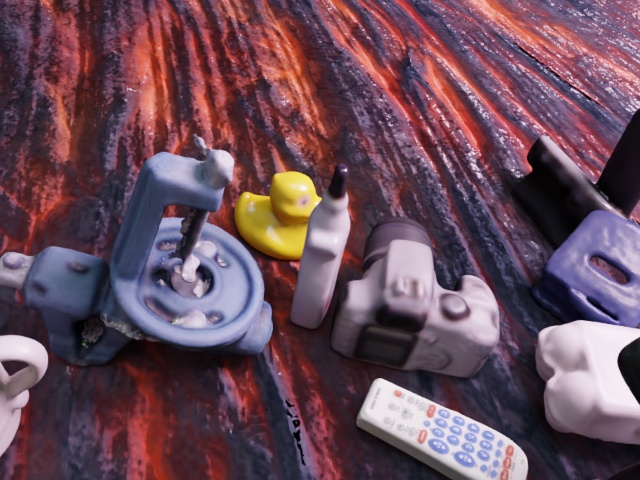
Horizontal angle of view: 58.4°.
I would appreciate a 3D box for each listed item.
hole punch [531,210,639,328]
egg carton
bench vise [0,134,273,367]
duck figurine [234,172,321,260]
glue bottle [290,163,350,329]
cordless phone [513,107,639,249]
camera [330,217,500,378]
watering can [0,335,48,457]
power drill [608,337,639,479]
[{"bbox_3d":[0.291,0.040,0.584,0.108,0.091,0.101,39,53,23],"label":"hole punch"},{"bbox_3d":[0.270,0.132,0.512,0.150,0.069,0.107,8,47,-4],"label":"egg carton"},{"bbox_3d":[-0.133,0.024,0.424,0.208,0.220,0.121,-9,51,-19],"label":"bench vise"},{"bbox_3d":[-0.036,-0.034,0.587,0.104,0.086,0.077,18,47,5],"label":"duck figurine"},{"bbox_3d":[0.005,0.002,0.504,0.037,0.173,0.078,14,47,2],"label":"glue bottle"},{"bbox_3d":[0.311,-0.089,0.641,0.094,0.185,0.147,-13,52,-22],"label":"cordless phone"},{"bbox_3d":[0.090,0.041,0.535,0.143,0.101,0.137,11,47,-1],"label":"camera"},{"bbox_3d":[-0.274,0.080,0.362,0.173,0.194,0.100,-22,56,-28],"label":"watering can"},{"bbox_3d":[0.247,0.185,0.364,0.076,0.208,0.229,-2,49,-13],"label":"power drill"}]
